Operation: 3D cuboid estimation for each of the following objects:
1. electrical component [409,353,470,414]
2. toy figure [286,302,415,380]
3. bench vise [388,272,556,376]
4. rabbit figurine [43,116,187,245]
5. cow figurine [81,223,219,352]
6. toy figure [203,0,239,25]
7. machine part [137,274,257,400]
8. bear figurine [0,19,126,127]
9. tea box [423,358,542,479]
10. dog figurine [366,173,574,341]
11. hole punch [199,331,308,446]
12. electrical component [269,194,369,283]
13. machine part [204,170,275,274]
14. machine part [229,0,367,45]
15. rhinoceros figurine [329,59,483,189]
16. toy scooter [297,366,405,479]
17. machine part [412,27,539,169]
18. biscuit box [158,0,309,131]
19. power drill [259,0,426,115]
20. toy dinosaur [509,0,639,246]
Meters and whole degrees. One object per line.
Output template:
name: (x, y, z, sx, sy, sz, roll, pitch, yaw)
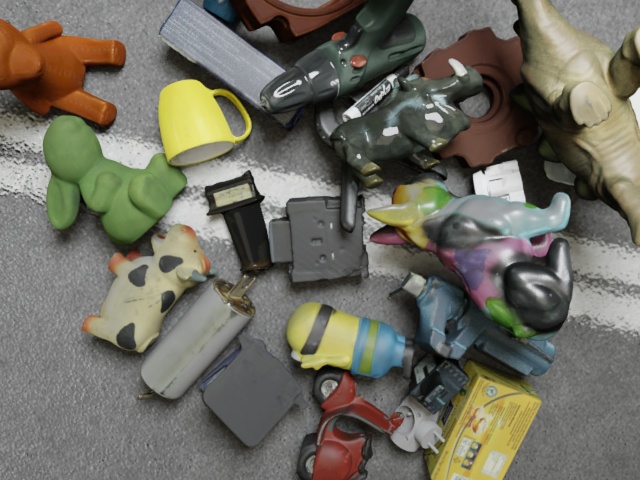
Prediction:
electrical component: (0.161, 0.192, 0.731, 0.048, 0.119, 0.075, 41, 97, -5)
toy figure: (0.042, 0.140, 0.747, 0.180, 0.082, 0.089, 8, 81, 8)
bench vise: (0.229, 0.058, 0.710, 0.224, 0.129, 0.240, 28, 80, 7)
rabbit figurine: (-0.286, -0.083, 0.703, 0.159, 0.121, 0.170, -33, 114, 29)
cow figurine: (-0.227, 0.066, 0.742, 0.127, 0.085, 0.194, 29, 98, 3)
toy figure: (-0.092, -0.349, 0.676, 0.064, 0.058, 0.154, 26, 100, -29)
machine part: (-0.171, 0.139, 0.756, 0.079, 0.079, 0.243, 40, 100, -5)
bear figurine: (-0.333, -0.209, 0.639, 0.132, 0.196, 0.120, 13, 97, -1)
tea box: (0.228, 0.269, 0.767, 0.098, 0.068, 0.169, 23, 99, -2)
dog figurine: (0.160, 0.012, 0.614, 0.219, 0.108, 0.191, 4, 67, 13)
hole punch: (-0.101, 0.214, 0.772, 0.116, 0.092, 0.142, -43, 94, -19)
electrical component: (-0.002, -0.002, 0.734, 0.134, 0.058, 0.114, -5, 98, 2)
machine part: (-0.106, -0.020, 0.745, 0.084, 0.039, 0.138, -21, 97, -3)
machine part: (-0.026, -0.351, 0.621, 0.201, 0.087, 0.200, -31, 112, -7)
rhinoceros figurine: (0.106, -0.139, 0.640, 0.190, 0.073, 0.112, -27, 74, 5)
toy scooter: (0.045, 0.279, 0.772, 0.135, 0.075, 0.183, 13, 97, 6)
machine part: (0.202, -0.180, 0.694, 0.179, 0.056, 0.179, 1, 100, 3)
biscuit box: (-0.104, -0.223, 0.696, 0.202, 0.059, 0.063, 36, 98, -4)
power drill: (0.048, -0.237, 0.594, 0.232, 0.207, 0.086, -28, 69, -29)
toy dinosaur: (0.270, -0.151, 0.564, 0.105, 0.198, 0.470, -25, 101, 4)
